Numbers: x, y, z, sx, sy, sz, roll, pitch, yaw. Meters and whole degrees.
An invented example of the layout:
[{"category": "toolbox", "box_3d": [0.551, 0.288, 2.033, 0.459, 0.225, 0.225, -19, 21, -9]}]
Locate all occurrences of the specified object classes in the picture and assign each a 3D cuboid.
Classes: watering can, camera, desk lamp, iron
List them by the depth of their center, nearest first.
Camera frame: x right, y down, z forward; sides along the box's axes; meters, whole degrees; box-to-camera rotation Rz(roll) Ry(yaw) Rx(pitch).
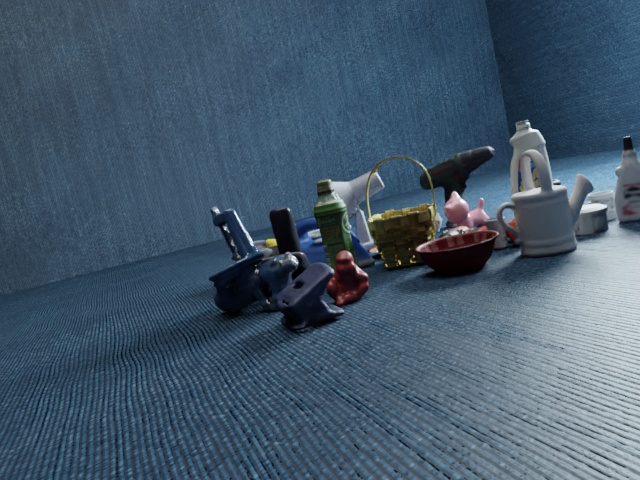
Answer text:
[{"category": "watering can", "box_3d": [0.417, -0.075, 1.070, 0.173, 0.194, 0.100, -15, 7, -20]}, {"category": "iron", "box_3d": [0.013, 0.005, 1.408, 0.257, 0.141, 0.119, -8, 8, 37]}, {"category": "camera", "box_3d": [-0.141, 0.048, 1.521, 0.137, 0.101, 0.143, -16, 7, -22]}, {"category": "desk lamp", "box_3d": [0.114, -0.077, 1.589, 0.203, 0.213, 0.118, -12, 7, 6]}]

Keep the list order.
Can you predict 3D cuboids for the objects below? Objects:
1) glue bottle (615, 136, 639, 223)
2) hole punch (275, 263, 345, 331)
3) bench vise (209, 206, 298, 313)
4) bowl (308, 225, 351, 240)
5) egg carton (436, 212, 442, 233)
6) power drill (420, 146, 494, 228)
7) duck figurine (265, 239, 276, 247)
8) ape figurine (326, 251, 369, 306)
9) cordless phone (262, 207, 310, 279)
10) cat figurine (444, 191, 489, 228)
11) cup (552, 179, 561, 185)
[{"category": "glue bottle", "box_3d": [0.635, -0.125, 1.165, 0.078, 0.173, 0.037, -9, 8, 32]}, {"category": "hole punch", "box_3d": [-0.024, 0.093, 0.955, 0.101, 0.091, 0.108, -15, 7, -19]}, {"category": "bench vise", "box_3d": [-0.136, 0.030, 1.140, 0.207, 0.220, 0.122, -11, 7, 15]}, {"category": "bowl", "box_3d": [0.017, 0.008, 1.669, 0.167, 0.075, 0.167, -13, 7, 2]}, {"category": "egg carton", "box_3d": [0.269, -0.043, 1.638, 0.149, 0.069, 0.107, -7, 9, 40]}, {"category": "power drill", "box_3d": [0.406, -0.148, 1.649, 0.228, 0.208, 0.076, -8, 8, 34]}, {"category": "duck figurine", "box_3d": [-0.130, 0.038, 1.648, 0.104, 0.086, 0.077, -14, 7, -10]}, {"category": "ape figurine", "box_3d": [0.048, 0.065, 1.041, 0.077, 0.092, 0.076, -11, 7, 17]}, {"category": "cordless phone", "box_3d": [-0.105, 0.026, 1.269, 0.147, 0.185, 0.094, -13, 7, 0]}, {"category": "cat figurine", "box_3d": [0.368, -0.069, 1.455, 0.128, 0.118, 0.067, -15, 7, -16]}, {"category": "cup", "box_3d": [0.549, -0.096, 1.432, 0.092, 0.095, 0.117, -16, 7, -21]}]
